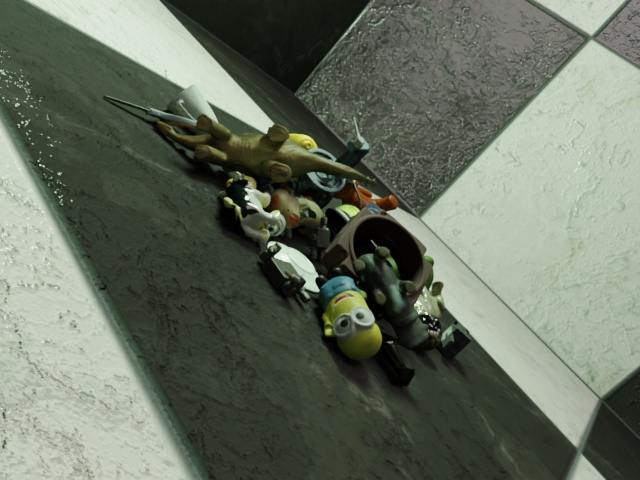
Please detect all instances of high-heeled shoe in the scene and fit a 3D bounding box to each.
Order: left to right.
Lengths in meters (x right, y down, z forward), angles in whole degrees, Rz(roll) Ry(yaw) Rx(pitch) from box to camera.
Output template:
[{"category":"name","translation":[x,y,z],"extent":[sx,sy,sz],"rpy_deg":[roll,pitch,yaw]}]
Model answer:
[{"category":"high-heeled shoe","translation":[0.087,0.034,1.159],"extent":[0.145,0.086,0.249],"rpy_deg":[47,10,-48]}]

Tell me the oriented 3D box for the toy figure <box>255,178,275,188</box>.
[{"category":"toy figure","translation":[-0.129,-0.158,1.278],"extent":[0.064,0.057,0.154],"rpy_deg":[21,15,11]}]

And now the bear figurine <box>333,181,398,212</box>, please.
[{"category":"bear figurine","translation":[0.100,-0.120,1.436],"extent":[0.132,0.120,0.195],"rpy_deg":[0,-42,44]}]

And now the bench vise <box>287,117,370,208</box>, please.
[{"category":"bench vise","translation":[0.042,-0.168,1.268],"extent":[0.223,0.240,0.129],"rpy_deg":[-2,65,-39]}]

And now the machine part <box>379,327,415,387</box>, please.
[{"category":"machine part","translation":[0.121,0.197,0.947],"extent":[0.084,0.039,0.139],"rpy_deg":[38,12,-36]}]

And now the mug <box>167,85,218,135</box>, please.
[{"category":"mug","translation":[-0.280,-0.281,1.205],"extent":[0.107,0.081,0.110],"rpy_deg":[49,8,-14]}]

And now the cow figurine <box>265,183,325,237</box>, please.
[{"category":"cow figurine","translation":[-0.053,-0.056,1.142],"extent":[0.127,0.085,0.194],"rpy_deg":[48,11,28]}]

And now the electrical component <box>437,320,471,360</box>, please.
[{"category":"electrical component","translation":[0.313,0.238,1.258],"extent":[0.048,0.075,0.119],"rpy_deg":[42,10,3]}]

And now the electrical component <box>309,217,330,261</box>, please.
[{"category":"electrical component","translation":[-0.002,-0.003,1.121],"extent":[0.021,0.094,0.063],"rpy_deg":[5,-4,26]}]

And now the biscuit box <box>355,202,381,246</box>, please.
[{"category":"biscuit box","translation":[0.123,-0.003,1.285],"extent":[0.059,0.063,0.202],"rpy_deg":[43,-20,25]}]

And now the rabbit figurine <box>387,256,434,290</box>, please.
[{"category":"rabbit figurine","translation":[0.200,0.085,1.306],"extent":[0.170,0.159,0.121],"rpy_deg":[7,45,-41]}]

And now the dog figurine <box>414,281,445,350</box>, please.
[{"category":"dog figurine","translation":[0.241,0.186,1.215],"extent":[0.172,0.121,0.191],"rpy_deg":[29,33,-32]}]

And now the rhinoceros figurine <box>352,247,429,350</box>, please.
[{"category":"rhinoceros figurine","translation":[0.122,0.103,0.945],"extent":[0.190,0.073,0.112],"rpy_deg":[58,-14,20]}]

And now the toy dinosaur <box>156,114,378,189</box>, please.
[{"category":"toy dinosaur","translation":[-0.098,-0.169,1.094],"extent":[0.472,0.105,0.198],"rpy_deg":[15,2,-5]}]

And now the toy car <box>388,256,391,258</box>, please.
[{"category":"toy car","translation":[0.138,0.023,1.469],"extent":[0.089,0.053,0.202],"rpy_deg":[25,17,-37]}]

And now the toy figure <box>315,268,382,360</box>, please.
[{"category":"toy figure","translation":[0.048,0.120,0.893],"extent":[0.089,0.082,0.180],"rpy_deg":[41,10,-30]}]

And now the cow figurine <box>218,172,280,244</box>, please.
[{"category":"cow figurine","translation":[-0.143,-0.070,0.980],"extent":[0.098,0.068,0.167],"rpy_deg":[23,22,-37]}]

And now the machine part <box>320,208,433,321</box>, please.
[{"category":"machine part","translation":[0.118,0.047,1.091],"extent":[0.201,0.087,0.201],"rpy_deg":[42,48,-4]}]

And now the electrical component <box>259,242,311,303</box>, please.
[{"category":"electrical component","translation":[-0.057,0.052,0.881],"extent":[0.078,0.045,0.102],"rpy_deg":[23,24,-49]}]

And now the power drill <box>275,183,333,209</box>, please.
[{"category":"power drill","translation":[-0.057,-0.155,1.446],"extent":[0.207,0.086,0.232],"rpy_deg":[18,24,-41]}]
